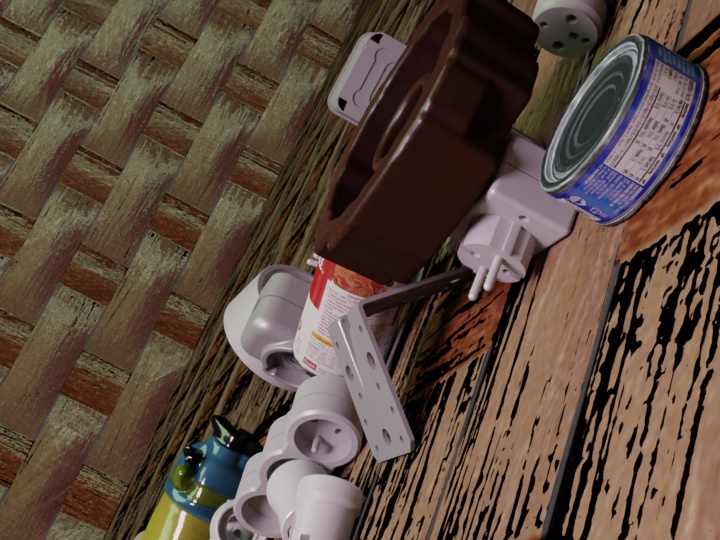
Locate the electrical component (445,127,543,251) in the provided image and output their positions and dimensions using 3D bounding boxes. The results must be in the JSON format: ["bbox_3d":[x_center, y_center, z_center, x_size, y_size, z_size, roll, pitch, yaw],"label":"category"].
[{"bbox_3d":[0.073,-0.045,0.653,0.076,0.047,0.065,-57,11,28],"label":"electrical component"}]

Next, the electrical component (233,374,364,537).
[{"bbox_3d":[-0.040,0.123,0.768,0.138,0.052,0.073,-56,11,34],"label":"electrical component"}]

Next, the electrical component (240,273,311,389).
[{"bbox_3d":[-0.040,0.054,0.828,0.053,0.095,0.059,-50,16,53],"label":"electrical component"}]

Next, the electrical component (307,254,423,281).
[{"bbox_3d":[0.000,0.000,0.819,0.077,0.079,0.044,141,141,-67],"label":"electrical component"}]

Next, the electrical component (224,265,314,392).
[{"bbox_3d":[-0.055,0.043,0.919,0.060,0.108,0.108,-50,14,30],"label":"electrical component"}]

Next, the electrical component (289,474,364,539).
[{"bbox_3d":[-0.022,0.150,0.638,0.040,0.040,0.046,-49,21,54],"label":"electrical component"}]

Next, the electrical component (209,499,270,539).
[{"bbox_3d":[-0.096,0.208,0.854,0.055,0.048,0.066,121,174,-68],"label":"electrical component"}]

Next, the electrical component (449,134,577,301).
[{"bbox_3d":[0.075,-0.019,0.567,0.076,0.047,0.066,-66,10,-24],"label":"electrical component"}]

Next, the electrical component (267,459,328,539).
[{"bbox_3d":[-0.036,0.155,0.695,0.044,0.044,0.065,-61,14,7],"label":"electrical component"}]

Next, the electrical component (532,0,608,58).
[{"bbox_3d":[0.134,-0.167,0.675,0.045,0.045,0.055,-48,17,56],"label":"electrical component"}]

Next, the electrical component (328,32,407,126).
[{"bbox_3d":[0.037,-0.148,0.933,0.078,0.113,0.057,-62,12,4],"label":"electrical component"}]
